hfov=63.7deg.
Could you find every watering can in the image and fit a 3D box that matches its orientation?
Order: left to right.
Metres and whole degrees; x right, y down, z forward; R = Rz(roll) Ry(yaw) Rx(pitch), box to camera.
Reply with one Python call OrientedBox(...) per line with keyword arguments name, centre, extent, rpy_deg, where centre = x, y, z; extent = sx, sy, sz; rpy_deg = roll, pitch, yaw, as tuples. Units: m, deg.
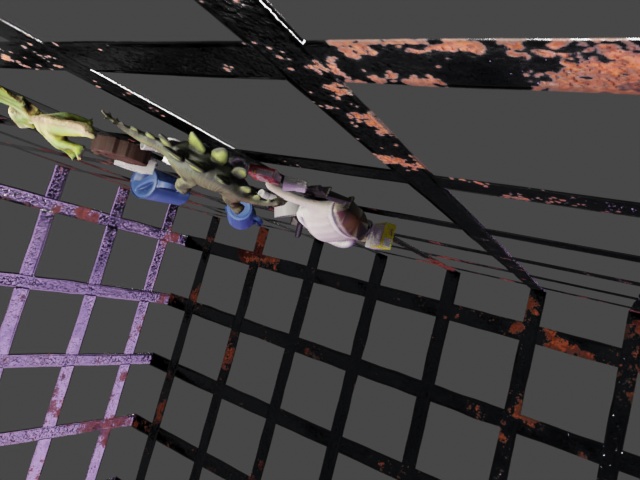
OrientedBox(name="watering can", centre=(0.005, -0.079, 1.573), extent=(0.223, 0.106, 0.343), rpy_deg=(-8, -41, 47))

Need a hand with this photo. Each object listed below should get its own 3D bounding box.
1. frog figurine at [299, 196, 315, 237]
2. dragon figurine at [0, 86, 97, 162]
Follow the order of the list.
OrientedBox(name="frog figurine", centre=(-0.012, -0.095, 1.756), extent=(0.123, 0.157, 0.138), rpy_deg=(-36, 21, -8))
OrientedBox(name="dragon figurine", centre=(-0.682, -0.299, 1.249), extent=(0.240, 0.123, 0.410), rpy_deg=(27, -11, -31))
